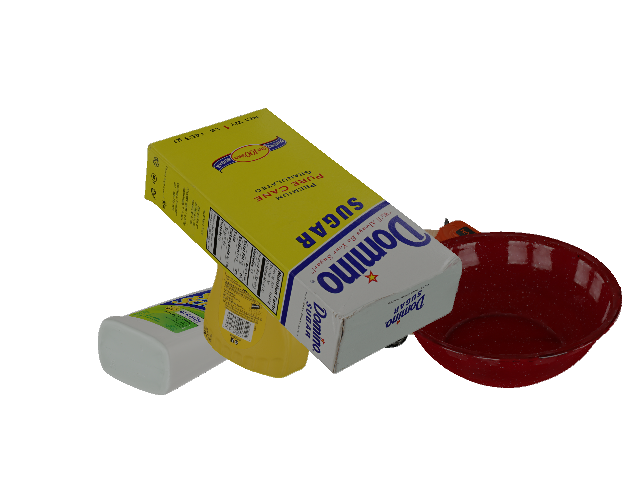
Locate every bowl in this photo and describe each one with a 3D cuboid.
[{"bbox_3d":[0.132,0.057,0.770,0.162,0.055,0.162,-3,31,2],"label":"bowl"}]

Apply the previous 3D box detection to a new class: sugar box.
[{"bbox_3d":[-0.013,-0.008,0.607,0.093,0.048,0.176,-24,47,-36],"label":"sugar box"}]

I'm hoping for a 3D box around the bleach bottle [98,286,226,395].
[{"bbox_3d":[-0.115,0.086,1.151,0.103,0.068,0.250,17,25,31],"label":"bleach bottle"}]

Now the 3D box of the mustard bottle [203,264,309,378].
[{"bbox_3d":[-0.042,0.009,0.869,0.096,0.192,0.058,25,26,34],"label":"mustard bottle"}]

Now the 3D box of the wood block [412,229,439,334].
[{"bbox_3d":[0.173,0.061,1.626,0.091,0.090,0.206,4,22,13],"label":"wood block"}]

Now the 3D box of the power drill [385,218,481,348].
[{"bbox_3d":[0.094,0.040,1.078,0.187,0.057,0.185,-12,28,-22],"label":"power drill"}]
